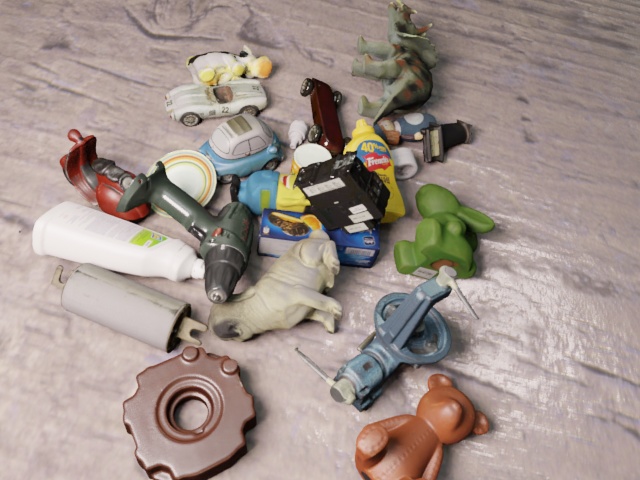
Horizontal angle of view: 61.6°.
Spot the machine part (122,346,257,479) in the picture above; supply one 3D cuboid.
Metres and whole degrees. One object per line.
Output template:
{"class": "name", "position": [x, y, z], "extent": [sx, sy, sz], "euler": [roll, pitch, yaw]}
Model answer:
{"class": "machine part", "position": [-0.172, 0.232, 0.717], "extent": [0.179, 0.056, 0.179], "euler": [4, 56, -6]}

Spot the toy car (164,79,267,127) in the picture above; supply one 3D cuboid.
{"class": "toy car", "position": [-0.205, -0.275, 1.063], "extent": [0.202, 0.056, 0.073], "euler": [-11, 58, -17]}

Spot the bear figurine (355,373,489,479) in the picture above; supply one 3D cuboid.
{"class": "bear figurine", "position": [0.143, 0.258, 0.712], "extent": [0.196, 0.131, 0.120], "euler": [-32, 69, -20]}

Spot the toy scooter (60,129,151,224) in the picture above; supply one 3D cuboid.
{"class": "toy scooter", "position": [-0.356, -0.108, 0.873], "extent": [0.184, 0.135, 0.075], "euler": [32, 55, 11]}

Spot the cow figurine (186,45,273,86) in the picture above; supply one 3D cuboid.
{"class": "cow figurine", "position": [-0.189, -0.360, 1.122], "extent": [0.167, 0.068, 0.098], "euler": [-19, 55, -22]}

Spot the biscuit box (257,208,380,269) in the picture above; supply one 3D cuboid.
{"class": "biscuit box", "position": [-0.002, -0.003, 0.906], "extent": [0.203, 0.059, 0.063], "euler": [7, 54, -6]}

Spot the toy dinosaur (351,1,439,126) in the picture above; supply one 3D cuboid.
{"class": "toy dinosaur", "position": [0.169, -0.337, 1.112], "extent": [0.192, 0.131, 0.405], "euler": [1, 50, -4]}

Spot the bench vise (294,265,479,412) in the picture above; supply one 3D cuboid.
{"class": "bench vise", "position": [0.108, 0.128, 0.738], "extent": [0.223, 0.240, 0.129], "euler": [-13, 54, -37]}

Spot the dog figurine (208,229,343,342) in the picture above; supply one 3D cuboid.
{"class": "dog figurine", "position": [-0.071, 0.065, 0.811], "extent": [0.191, 0.121, 0.172], "euler": [1, 55, -8]}

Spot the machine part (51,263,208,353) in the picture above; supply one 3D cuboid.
{"class": "machine part", "position": [-0.279, 0.098, 0.779], "extent": [0.243, 0.079, 0.079], "euler": [20, 55, 4]}

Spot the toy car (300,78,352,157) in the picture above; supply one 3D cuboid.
{"class": "toy car", "position": [0.008, -0.246, 1.077], "extent": [0.089, 0.053, 0.202], "euler": [12, 50, -29]}

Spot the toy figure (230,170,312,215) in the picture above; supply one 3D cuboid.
{"class": "toy figure", "position": [-0.064, -0.076, 0.937], "extent": [0.180, 0.089, 0.082], "euler": [2, 64, 2]}

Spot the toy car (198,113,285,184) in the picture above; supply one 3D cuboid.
{"class": "toy car", "position": [-0.145, -0.178, 0.979], "extent": [0.162, 0.102, 0.109], "euler": [-24, 62, -26]}

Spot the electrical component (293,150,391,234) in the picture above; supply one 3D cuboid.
{"class": "electrical component", "position": [0.040, -0.068, 0.841], "extent": [0.115, 0.134, 0.058], "euler": [-10, 45, 37]}

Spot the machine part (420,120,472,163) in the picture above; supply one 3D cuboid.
{"class": "machine part", "position": [0.255, -0.205, 1.091], "extent": [0.139, 0.084, 0.039], "euler": [-25, 19, -33]}

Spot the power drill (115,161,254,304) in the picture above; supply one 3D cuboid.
{"class": "power drill", "position": [-0.194, -0.022, 0.809], "extent": [0.207, 0.086, 0.232], "euler": [30, 27, -7]}

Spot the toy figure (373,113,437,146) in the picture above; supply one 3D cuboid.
{"class": "toy figure", "position": [0.160, -0.223, 1.093], "extent": [0.154, 0.057, 0.064], "euler": [-13, 20, -16]}

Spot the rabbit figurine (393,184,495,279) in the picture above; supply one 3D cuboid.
{"class": "rabbit figurine", "position": [0.217, -0.025, 0.923], "extent": [0.159, 0.121, 0.170], "euler": [11, 57, -10]}
